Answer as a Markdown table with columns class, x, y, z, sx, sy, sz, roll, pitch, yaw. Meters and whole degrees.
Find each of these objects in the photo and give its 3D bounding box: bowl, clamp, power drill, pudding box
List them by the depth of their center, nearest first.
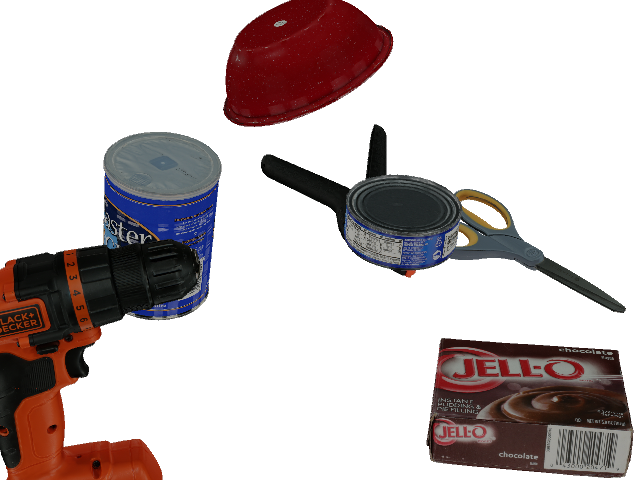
| class | x | y | z | sx | sy | sz | roll | pitch | yaw |
| --- | --- | --- | --- | --- | --- | --- | --- | --- | --- |
| pudding box | 0.123 | 0.097 | 0.635 | 0.113 | 0.039 | 0.090 | 5 | 25 | 8 |
| power drill | -0.158 | 0.093 | 0.707 | 0.184 | 0.188 | 0.057 | -11 | 25 | -7 |
| bowl | -0.022 | -0.165 | 0.920 | 0.162 | 0.055 | 0.162 | -20 | 30 | 12 |
| clamp | 0.038 | -0.042 | 1.183 | 0.164 | 0.210 | 0.036 | -13 | -36 | -22 |

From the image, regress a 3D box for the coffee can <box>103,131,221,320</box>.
| class | x | y | z | sx | sy | sz | roll | pitch | yaw |
| --- | --- | --- | --- | --- | --- | --- | --- | --- | --- |
| coffee can | -0.147 | -0.013 | 0.973 | 0.102 | 0.140 | 0.103 | 6 | 36 | -5 |

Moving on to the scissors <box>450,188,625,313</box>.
| class | x | y | z | sx | sy | sz | roll | pitch | yaw |
| --- | --- | --- | --- | --- | --- | --- | --- | --- | --- |
| scissors | 0.169 | 0.019 | 0.956 | 0.096 | 0.016 | 0.202 | -23 | 46 | -19 |

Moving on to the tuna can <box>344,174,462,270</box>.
| class | x | y | z | sx | sy | sz | roll | pitch | yaw |
| --- | --- | --- | --- | --- | --- | --- | --- | --- | --- |
| tuna can | 0.060 | -0.014 | 0.790 | 0.086 | 0.034 | 0.086 | 3 | 32 | -2 |
